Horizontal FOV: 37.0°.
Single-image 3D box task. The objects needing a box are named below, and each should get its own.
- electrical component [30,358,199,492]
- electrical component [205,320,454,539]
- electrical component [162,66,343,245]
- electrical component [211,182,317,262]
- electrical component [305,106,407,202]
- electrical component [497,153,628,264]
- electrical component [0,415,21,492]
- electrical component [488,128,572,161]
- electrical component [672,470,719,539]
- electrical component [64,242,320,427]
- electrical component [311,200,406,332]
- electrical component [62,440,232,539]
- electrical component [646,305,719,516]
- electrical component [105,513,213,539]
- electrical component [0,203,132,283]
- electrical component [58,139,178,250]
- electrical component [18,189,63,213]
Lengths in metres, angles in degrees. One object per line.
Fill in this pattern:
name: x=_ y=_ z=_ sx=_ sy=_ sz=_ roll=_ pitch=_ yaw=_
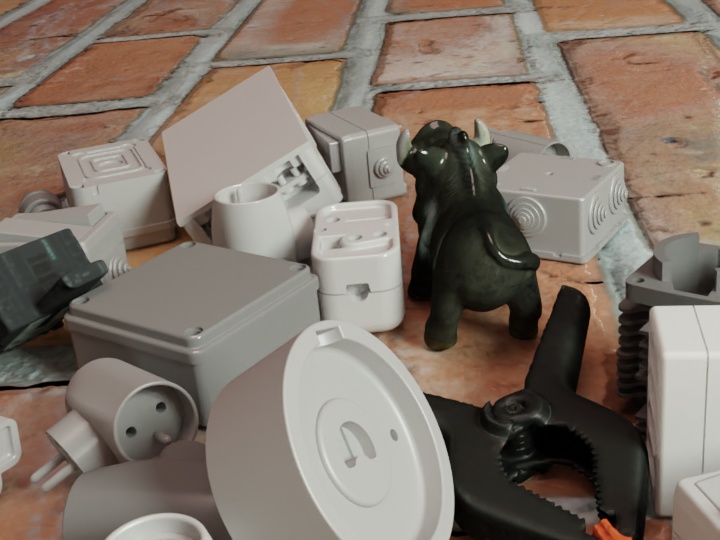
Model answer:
electrical component: x=-0.130 y=0.082 z=0.541 sx=0.079 sy=0.043 sz=0.077 roll=-40 pitch=24 yaw=-23
electrical component: x=-0.017 y=0.082 z=0.448 sx=0.060 sy=0.108 sz=0.108 roll=-29 pitch=12 yaw=29
electrical component: x=-0.085 y=-0.079 z=0.823 sx=0.105 sy=0.060 sz=0.186 roll=-31 pitch=29 yaw=3
electrical component: x=-0.055 y=-0.020 z=0.721 sx=0.079 sy=0.077 sz=0.043 roll=-19 pitch=27 yaw=-29
electrical component: x=-0.005 y=-0.093 z=0.893 sx=0.061 sy=0.061 sz=0.096 roll=-15 pitch=25 yaw=-21
electrical component: x=0.137 y=-0.048 z=0.775 sx=0.100 sy=0.048 sz=0.100 roll=9 pitch=28 yaw=31
electrical component: x=-0.216 y=0.093 z=0.525 sx=0.057 sy=0.058 sz=0.078 roll=10 pitch=24 yaw=29
electrical component: x=0.129 y=-0.092 z=0.883 sx=0.043 sy=0.043 sz=0.081 roll=-22 pitch=28 yaw=-32
electrical component: x=0.161 y=0.106 z=0.403 sx=0.096 sy=0.061 sz=0.061 roll=-10 pitch=24 yaw=-10
electrical component: x=-0.095 y=0.034 z=0.633 sx=0.109 sy=0.056 sz=0.109 roll=11 pitch=29 yaw=34
electrical component: x=0.000 y=0.000 z=0.683 sx=0.054 sy=0.059 sz=0.095 roll=-5 pitch=24 yaw=3
electrical component: x=-0.081 y=0.104 z=0.485 sx=0.077 sy=0.044 sz=0.079 roll=-1 pitch=24 yaw=12
electrical component: x=0.168 y=0.062 z=0.474 sx=0.076 sy=0.083 sz=0.047 roll=-1 pitch=24 yaw=10
electrical component: x=-0.075 y=0.128 z=0.414 sx=0.048 sy=0.055 sz=0.066 roll=7 pitch=27 yaw=28
electrical component: x=-0.206 y=-0.009 z=0.749 sx=0.096 sy=0.061 sz=0.061 roll=-1 pitch=24 yaw=12
electrical component: x=-0.196 y=-0.060 z=0.868 sx=0.078 sy=0.057 sz=0.113 roll=-13 pitch=25 yaw=-16
electrical component: x=-0.255 y=-0.042 z=0.868 sx=0.035 sy=0.035 sz=0.061 roll=-15 pitch=28 yaw=-19
